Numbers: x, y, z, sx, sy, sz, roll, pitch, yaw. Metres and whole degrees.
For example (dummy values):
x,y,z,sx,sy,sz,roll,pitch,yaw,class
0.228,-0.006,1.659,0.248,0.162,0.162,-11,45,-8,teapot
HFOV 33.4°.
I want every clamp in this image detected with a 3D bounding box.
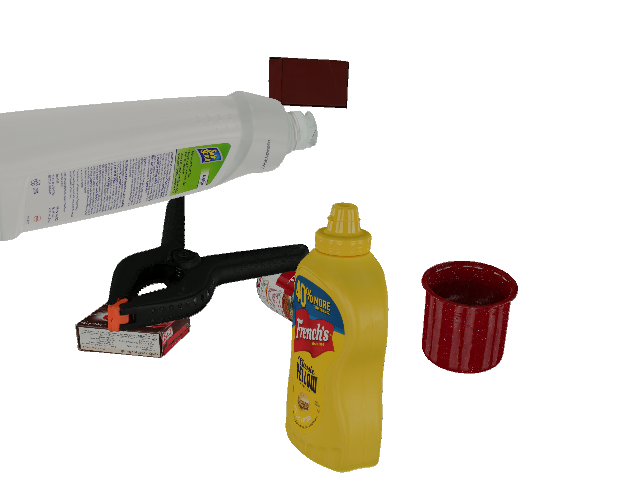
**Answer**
x,y,z,sx,sy,sz,roll,pitch,yaw,class
-0.134,0.022,1.004,0.165,0.036,0.209,26,37,29,clamp

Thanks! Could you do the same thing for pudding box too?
x,y,z,sx,sy,sz,roll,pitch,yaw,class
-0.227,0.107,1.297,0.114,0.039,0.090,1,15,15,pudding box

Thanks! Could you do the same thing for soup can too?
x,y,z,sx,sy,sz,roll,pitch,yaw,class
-0.022,0.058,1.195,0.068,0.068,0.102,0,11,-26,soup can

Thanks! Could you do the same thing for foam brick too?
x,y,z,sx,sy,sz,roll,pitch,yaw,class
-0.013,-0.172,1.162,0.078,0.051,0.053,0,11,-17,foam brick

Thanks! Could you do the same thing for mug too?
x,y,z,sx,sy,sz,roll,pitch,yaw,class
0.140,0.071,1.060,0.093,0.081,0.117,-3,28,-10,mug

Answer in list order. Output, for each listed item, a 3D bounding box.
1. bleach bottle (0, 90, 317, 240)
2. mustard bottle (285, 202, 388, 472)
x,y,z,sx,sy,sz,roll,pitch,yaw,class
-0.125,-0.064,0.813,0.250,0.068,0.103,-10,-27,-20,bleach bottle
0.013,0.067,0.792,0.058,0.192,0.096,-4,17,-26,mustard bottle
